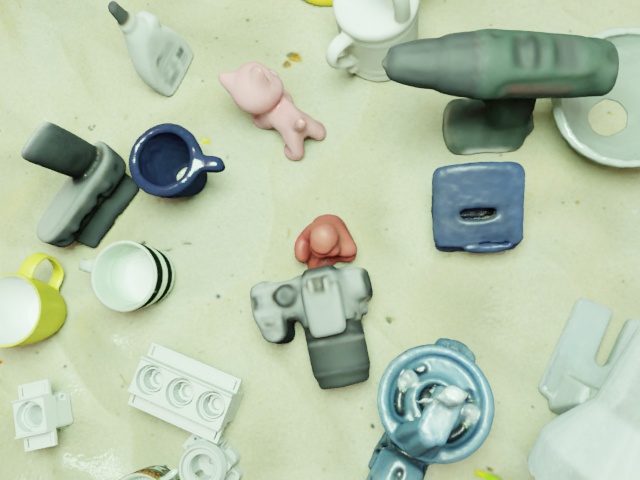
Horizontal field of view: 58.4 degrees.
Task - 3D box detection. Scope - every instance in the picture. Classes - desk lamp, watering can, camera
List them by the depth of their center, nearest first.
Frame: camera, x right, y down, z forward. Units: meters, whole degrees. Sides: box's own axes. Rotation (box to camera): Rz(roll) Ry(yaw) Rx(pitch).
[{"bbox_3d":[0.284,0.159,0.560,0.117,0.214,0.203,23,85,12],"label":"desk lamp"},{"bbox_3d":[-0.002,0.105,0.669,0.143,0.101,0.137,-13,79,6],"label":"camera"},{"bbox_3d":[0.069,-0.279,0.671,0.100,0.194,0.173,20,85,11],"label":"watering can"}]

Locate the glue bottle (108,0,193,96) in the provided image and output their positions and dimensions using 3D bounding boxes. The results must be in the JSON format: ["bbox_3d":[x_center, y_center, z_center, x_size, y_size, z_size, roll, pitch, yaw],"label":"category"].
[{"bbox_3d":[-0.217,-0.249,0.720,0.037,0.173,0.078,27,86,12],"label":"glue bottle"}]

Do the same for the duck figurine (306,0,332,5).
[{"bbox_3d":[-0.005,-0.365,0.751,0.104,0.086,0.077,32,87,12],"label":"duck figurine"}]

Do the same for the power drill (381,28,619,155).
[{"bbox_3d":[0.187,-0.161,0.627,0.229,0.208,0.075,-4,80,8],"label":"power drill"}]

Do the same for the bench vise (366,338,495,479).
[{"bbox_3d":[0.111,0.202,0.575,0.121,0.220,0.207,9,83,10],"label":"bench vise"}]

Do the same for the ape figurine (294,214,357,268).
[{"bbox_3d":[0.006,0.002,0.688,0.077,0.092,0.076,17,84,11],"label":"ape figurine"}]

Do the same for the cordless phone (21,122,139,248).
[{"bbox_3d":[-0.321,-0.068,0.701,0.094,0.185,0.148,31,87,12],"label":"cordless phone"}]

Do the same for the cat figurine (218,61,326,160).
[{"bbox_3d":[-0.060,-0.171,0.712,0.127,0.118,0.067,42,89,12],"label":"cat figurine"}]

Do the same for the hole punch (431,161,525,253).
[{"bbox_3d":[0.185,-0.036,0.668,0.108,0.091,0.101,-3,81,8],"label":"hole punch"}]

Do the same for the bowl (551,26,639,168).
[{"bbox_3d":[0.350,-0.156,0.671,0.167,0.075,0.167,-1,81,8],"label":"bowl"}]

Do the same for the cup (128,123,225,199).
[{"bbox_3d":[-0.168,-0.090,0.727,0.117,0.095,0.092,4,82,9],"label":"cup"}]
